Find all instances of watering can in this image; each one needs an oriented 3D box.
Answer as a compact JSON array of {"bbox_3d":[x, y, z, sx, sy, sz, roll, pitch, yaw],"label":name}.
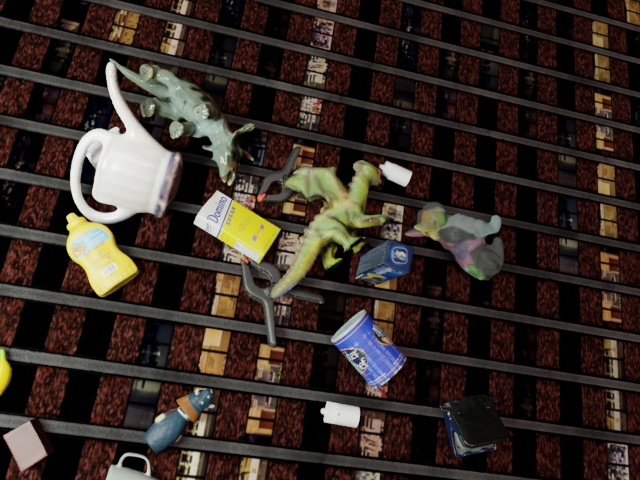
[{"bbox_3d":[-0.405,-0.184,1.113,0.223,0.343,0.105,16,16,-18],"label":"watering can"}]

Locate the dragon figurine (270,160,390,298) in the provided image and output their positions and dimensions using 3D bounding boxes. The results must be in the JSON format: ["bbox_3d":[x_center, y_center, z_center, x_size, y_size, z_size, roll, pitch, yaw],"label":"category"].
[{"bbox_3d":[0.004,-0.061,1.220,0.414,0.245,0.120,-30,-14,-21],"label":"dragon figurine"}]
